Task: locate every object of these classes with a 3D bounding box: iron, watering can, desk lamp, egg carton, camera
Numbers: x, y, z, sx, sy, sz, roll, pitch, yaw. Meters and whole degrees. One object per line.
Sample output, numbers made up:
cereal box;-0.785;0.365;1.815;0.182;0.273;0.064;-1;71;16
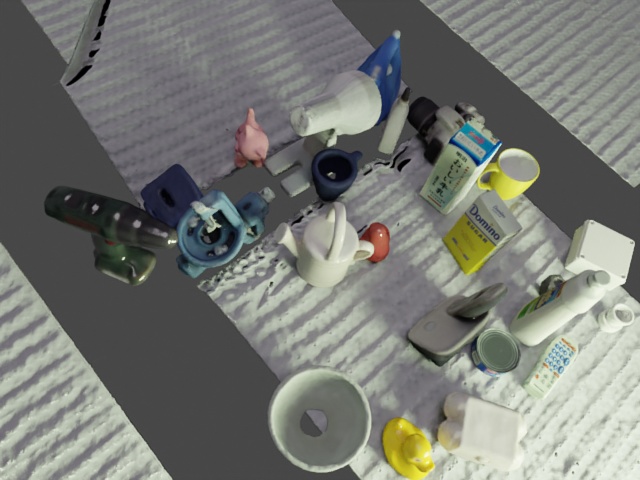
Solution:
iron;0.136;-0.385;1.271;0.118;0.141;0.258;23;62;2
watering can;0.009;0.006;1.022;0.173;0.194;0.101;-14;66;-16
desk lamp;0.005;-0.213;1.120;0.203;0.213;0.118;-35;74;-23
egg carton;0.277;0.327;0.978;0.150;0.069;0.107;17;62;-1
camera;0.268;-0.263;1.256;0.143;0.101;0.136;-36;74;-24

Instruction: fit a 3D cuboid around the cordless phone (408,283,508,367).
cordless phone;0.244;0.137;1.002;0.148;0.185;0.094;-38;75;-24

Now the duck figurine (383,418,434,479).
duck figurine;0.151;0.339;0.940;0.078;0.086;0.104;-23;70;-20

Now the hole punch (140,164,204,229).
hole punch;-0.274;-0.070;1.068;0.101;0.091;0.108;-31;72;-22

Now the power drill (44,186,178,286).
power drill;-0.335;-0.004;0.958;0.229;0.208;0.076;22;62;2

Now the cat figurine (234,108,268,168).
cat figurine;-0.137;-0.203;1.144;0.067;0.117;0.128;0;64;-10

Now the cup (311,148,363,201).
cup;0.032;-0.129;1.150;0.118;0.095;0.091;-35;74;-23

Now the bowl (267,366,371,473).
bowl;-0.004;0.296;0.941;0.167;0.074;0.167;4;63;-8

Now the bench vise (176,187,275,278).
bench vise;-0.172;-0.047;1.002;0.121;0.219;0.208;29;62;6

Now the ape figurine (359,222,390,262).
ape figurine;0.105;-0.003;1.101;0.078;0.092;0.076;-17;68;-17

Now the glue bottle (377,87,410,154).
glue bottle;0.160;-0.258;1.193;0.037;0.173;0.078;16;62;-1
